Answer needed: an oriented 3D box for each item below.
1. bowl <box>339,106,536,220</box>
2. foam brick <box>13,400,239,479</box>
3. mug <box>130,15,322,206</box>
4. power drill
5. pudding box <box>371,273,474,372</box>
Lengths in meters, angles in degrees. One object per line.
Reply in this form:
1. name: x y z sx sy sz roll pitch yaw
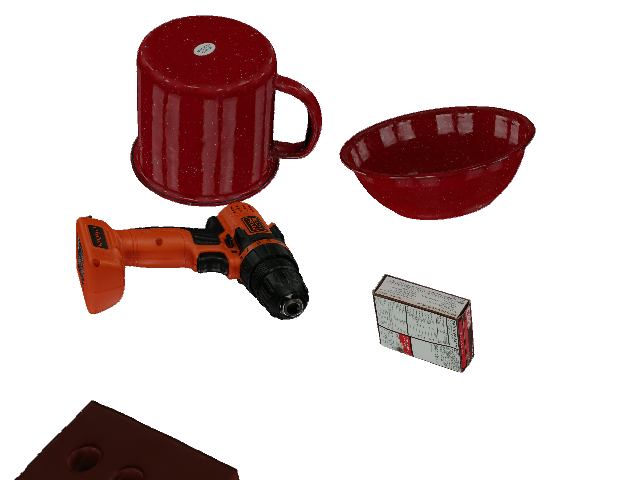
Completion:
1. bowl: 0.100 -0.060 0.890 0.162 0.055 0.162 -10 24 4
2. foam brick: -0.075 0.112 0.433 0.078 0.051 0.052 19 44 24
3. mug: -0.057 -0.078 0.640 0.117 0.081 0.093 11 44 4
4. power drill: -0.116 0.023 0.946 0.187 0.057 0.185 -2 24 -20
5. pudding box: 0.118 0.095 1.225 0.114 0.090 0.039 15 46 27
